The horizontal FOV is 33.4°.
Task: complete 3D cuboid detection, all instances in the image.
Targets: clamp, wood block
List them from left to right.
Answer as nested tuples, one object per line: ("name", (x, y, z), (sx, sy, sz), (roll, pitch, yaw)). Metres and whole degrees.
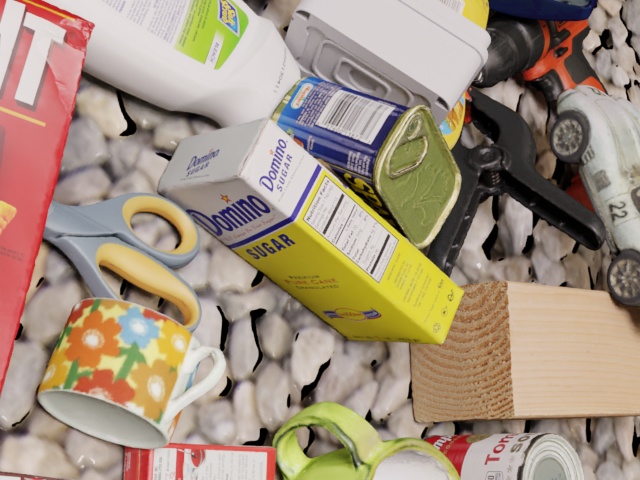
("clamp", (0.130, -0.046, 0.755), (0.039, 0.120, 0.171), (88, 1, -54))
("wood block", (0.168, 0.085, 0.778), (0.205, 0.090, 0.091), (7, 76, -42))

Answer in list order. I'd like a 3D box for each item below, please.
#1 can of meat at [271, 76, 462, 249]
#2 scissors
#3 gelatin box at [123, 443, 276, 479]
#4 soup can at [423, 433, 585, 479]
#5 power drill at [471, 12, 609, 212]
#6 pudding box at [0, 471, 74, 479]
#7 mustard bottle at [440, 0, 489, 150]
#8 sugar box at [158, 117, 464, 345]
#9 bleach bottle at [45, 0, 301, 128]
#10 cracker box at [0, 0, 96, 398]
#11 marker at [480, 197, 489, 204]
("can of meat", (0.027, -0.048, 0.639), (0.057, 0.084, 0.102), (-58, 148, -13))
("scissors", (-0.139, -0.023, 0.571), (0.201, 0.016, 0.096), (41, 40, -16))
("gelatin box", (-0.068, 0.150, 0.591), (0.089, 0.030, 0.073), (12, 74, -39))
("soup can", (0.113, 0.162, 0.703), (0.068, 0.102, 0.068), (10, 74, -40))
("power drill", (0.195, -0.109, 0.866), (0.184, 0.058, 0.187), (-38, 107, -41))
("pudding box", (-0.161, 0.154, 0.500), (0.113, 0.039, 0.090), (16, 71, -37))
("mustard bottle", (0.059, -0.108, 0.741), (0.096, 0.058, 0.191), (28, 63, -28))
("sugar box", (-0.004, 0.001, 0.636), (0.176, 0.094, 0.048), (37, 66, -30))
("bleach bottle", (-0.097, -0.120, 0.602), (0.250, 0.068, 0.102), (34, 60, -35))
("cracker box", (-0.204, -0.025, 0.464), (0.164, 0.072, 0.213), (20, 69, -28))
("marker", (0.086, -0.017, 0.773), (0.120, 0.020, 0.020), (-31, 102, -42))
